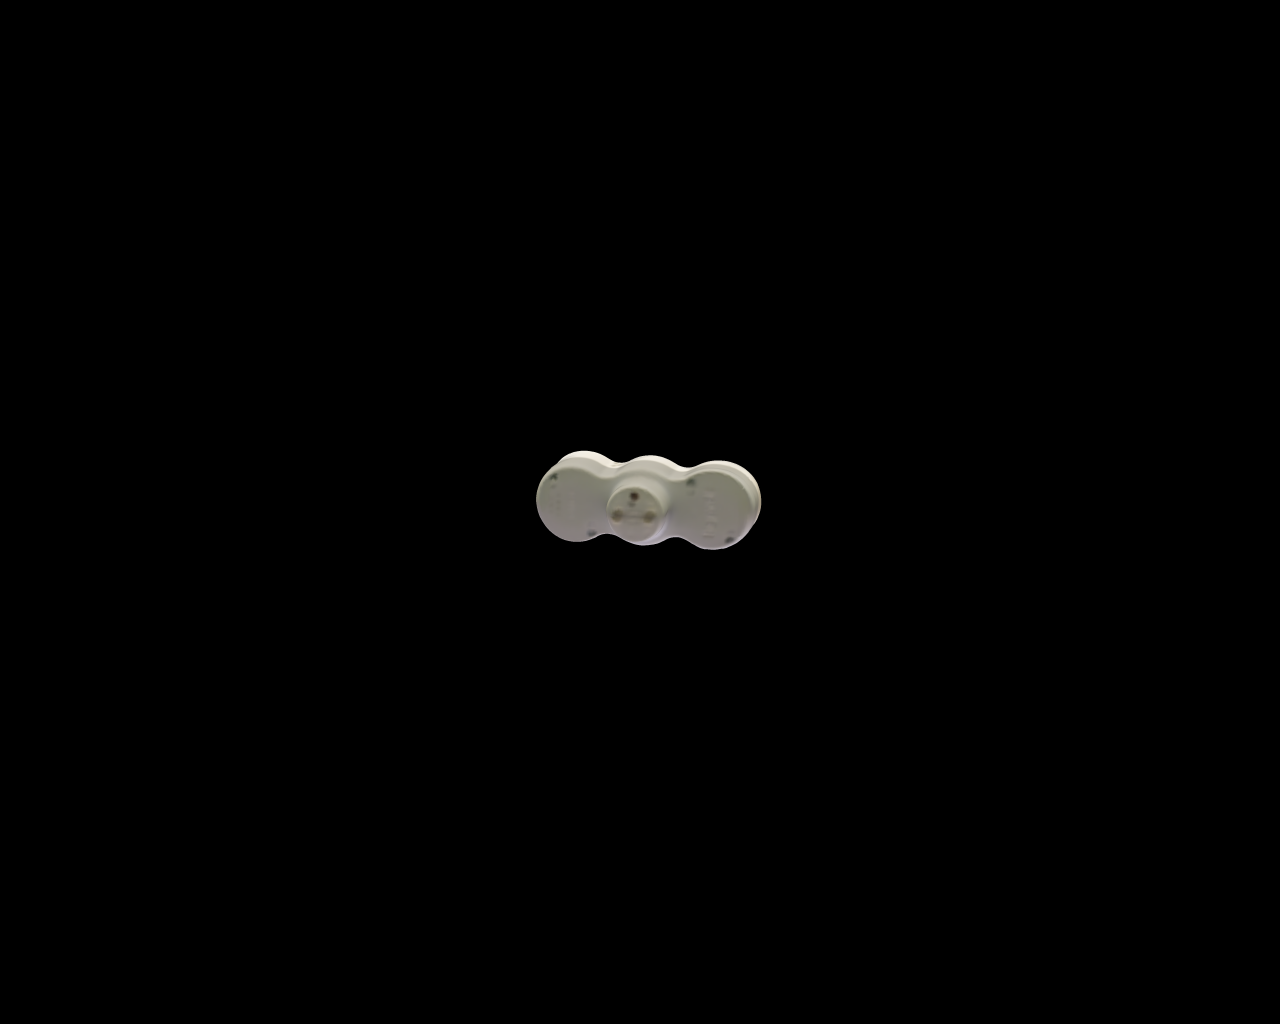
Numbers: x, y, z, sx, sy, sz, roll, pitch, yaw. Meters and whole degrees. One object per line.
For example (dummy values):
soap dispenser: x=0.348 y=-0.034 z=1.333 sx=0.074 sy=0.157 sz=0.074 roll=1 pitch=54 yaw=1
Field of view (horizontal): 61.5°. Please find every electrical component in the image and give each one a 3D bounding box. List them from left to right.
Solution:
electrical component: x=0.001 y=-0.003 z=0.650 sx=0.138 sy=0.052 sz=0.074 roll=4 pitch=16 yaw=14
